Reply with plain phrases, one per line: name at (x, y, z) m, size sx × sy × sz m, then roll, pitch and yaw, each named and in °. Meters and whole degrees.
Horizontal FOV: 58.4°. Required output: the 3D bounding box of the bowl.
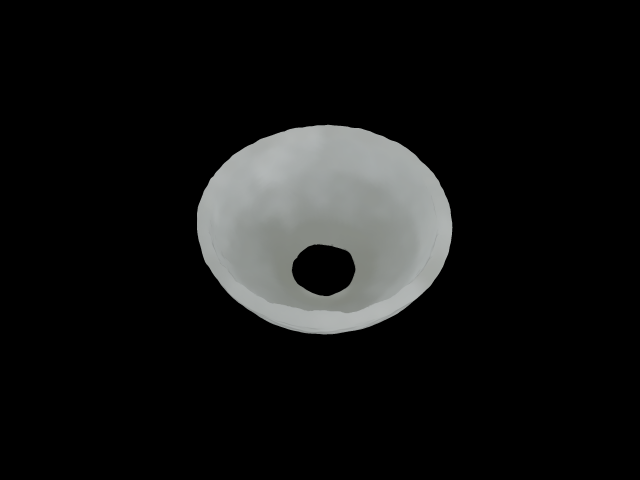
bowl at (0.004, 0.001, 0.400) m, size 0.167 × 0.075 × 0.167 m, roll 0°, pitch 54°, yaw 0°
